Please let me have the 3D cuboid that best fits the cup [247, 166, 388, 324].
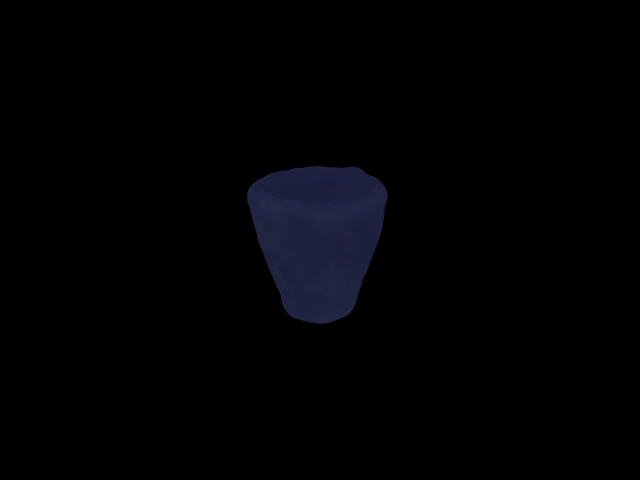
[{"bbox_3d":[0.004,0.001,0.400,0.091,0.095,0.118,9,24,22],"label":"cup"}]
